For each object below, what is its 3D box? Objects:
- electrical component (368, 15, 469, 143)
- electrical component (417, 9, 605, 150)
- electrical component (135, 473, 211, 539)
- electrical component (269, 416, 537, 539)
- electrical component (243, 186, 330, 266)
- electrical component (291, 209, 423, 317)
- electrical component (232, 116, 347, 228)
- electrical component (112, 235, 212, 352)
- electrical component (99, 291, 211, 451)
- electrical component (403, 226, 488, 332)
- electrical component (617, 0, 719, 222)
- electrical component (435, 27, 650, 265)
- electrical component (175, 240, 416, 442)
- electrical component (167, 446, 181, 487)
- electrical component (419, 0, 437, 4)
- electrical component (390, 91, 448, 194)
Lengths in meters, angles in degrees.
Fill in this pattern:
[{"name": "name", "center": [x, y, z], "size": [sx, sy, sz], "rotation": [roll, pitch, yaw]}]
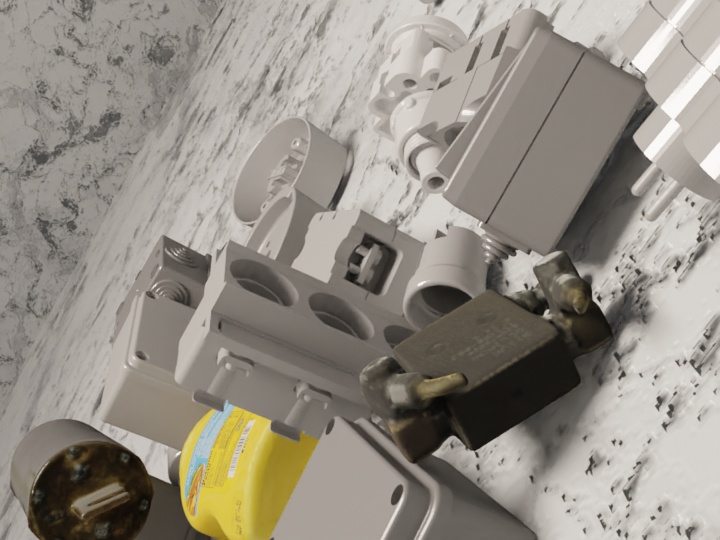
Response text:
[{"name": "electrical component", "center": [0.041, -0.125, 0.692], "size": [0.078, 0.058, 0.057], "rotation": [-40, 32, 52]}, {"name": "electrical component", "center": [0.074, -0.086, 0.553], "size": [0.089, 0.050, 0.055], "rotation": [-15, 50, 66]}, {"name": "electrical component", "center": [-0.151, 0.207, 0.747], "size": [0.078, 0.057, 0.113], "rotation": [-32, 34, 56]}, {"name": "electrical component", "center": [0.011, 0.112, 0.434], "size": [0.078, 0.057, 0.113], "rotation": [-63, 18, -1]}, {"name": "electrical component", "center": [-0.046, 0.004, 0.742], "size": [0.108, 0.060, 0.108], "rotation": [-52, 20, 29]}, {"name": "electrical component", "center": [0.000, 0.000, 0.626], "size": [0.050, 0.056, 0.089], "rotation": [-65, 18, -7]}, {"name": "electrical component", "center": [-0.056, -0.073, 0.873], "size": [0.099, 0.064, 0.099], "rotation": [-53, 20, 29]}, {"name": "electrical component", "center": [-0.161, 0.027, 0.876], "size": [0.099, 0.048, 0.099], "rotation": [-58, 18, 11]}, {"name": "electrical component", "center": [-0.123, 0.078, 0.772], "size": [0.056, 0.109, 0.108], "rotation": [-59, 18, 20]}, {"name": "electrical component", "center": [0.044, 0.006, 0.526], "size": [0.040, 0.040, 0.046], "rotation": [-48, 17, 39]}, {"name": "electrical component", "center": [0.120, -0.049, 0.370], "size": [0.073, 0.052, 0.138], "rotation": [-54, 20, 26]}, {"name": "electrical component", "center": [0.071, -0.049, 0.463], "size": [0.096, 0.061, 0.062], "rotation": [-61, -3, 6]}, {"name": "electrical component", "center": [-0.022, 0.044, 0.518], "size": [0.063, 0.121, 0.078], "rotation": [-59, 18, 22]}, {"name": "electrical component", "center": [-0.123, 0.135, 0.801], "size": [0.040, 0.040, 0.078], "rotation": [-59, 18, 11]}, {"name": "electrical component", "center": [0.042, -0.241, 0.832], "size": [0.040, 0.078, 0.040], "rotation": [-35, 35, 29]}, {"name": "electrical component", "center": [0.043, -0.072, 0.634], "size": [0.048, 0.048, 0.062], "rotation": [-49, 29, 37]}]
